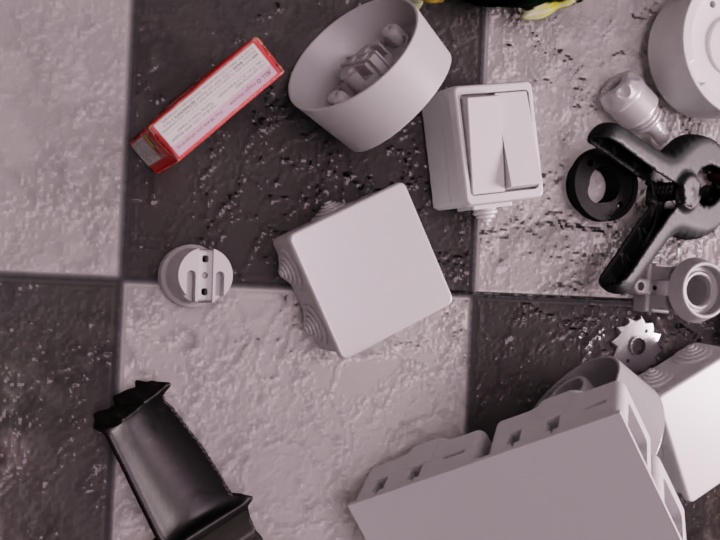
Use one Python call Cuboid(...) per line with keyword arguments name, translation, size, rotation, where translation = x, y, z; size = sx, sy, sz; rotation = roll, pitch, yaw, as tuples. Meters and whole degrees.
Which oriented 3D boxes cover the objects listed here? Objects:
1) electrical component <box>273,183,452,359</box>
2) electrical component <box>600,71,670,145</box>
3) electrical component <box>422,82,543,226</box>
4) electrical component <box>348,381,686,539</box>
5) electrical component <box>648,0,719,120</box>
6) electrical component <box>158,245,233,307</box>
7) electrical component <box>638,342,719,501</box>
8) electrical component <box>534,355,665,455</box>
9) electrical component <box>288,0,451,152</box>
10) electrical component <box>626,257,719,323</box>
Cuboid(name="electrical component", translation=(0.000, 0.000, 0.714), size=(0.100, 0.048, 0.099), rotation=(-27, 99, -20))
Cuboid(name="electrical component", translation=(0.210, -0.118, 0.806), size=(0.061, 0.035, 0.035), rotation=(42, 75, -19))
Cuboid(name="electrical component", translation=(0.086, -0.079, 0.742), size=(0.062, 0.061, 0.096), rotation=(-8, 93, -22))
Cuboid(name="electrical component", translation=(0.103, 0.154, 0.698), size=(0.186, 0.060, 0.105), rotation=(-23, 101, 20))
Cuboid(name="electrical component", translation=(0.270, -0.165, 0.816), size=(0.108, 0.060, 0.108), rotation=(0, 90, -22))
Cuboid(name="electrical component", translation=(-0.103, 0.004, 0.674), size=(0.040, 0.046, 0.040), rotation=(0, 89, -23))
Cuboid(name="electrical component", translation=(0.251, 0.111, 0.809), size=(0.100, 0.048, 0.099), rotation=(-26, 105, -22))
Cuboid(name="electrical component", translation=(0.163, 0.111, 0.753), size=(0.064, 0.099, 0.099), rotation=(46, 74, -9))
Cuboid(name="electrical component", translation=(0.008, -0.127, 0.694), size=(0.064, 0.099, 0.099), rotation=(43, 75, -23))
Cuboid(name="electrical component", translation=(0.241, 0.015, 0.806), size=(0.066, 0.055, 0.048), rotation=(6, 87, -21))
